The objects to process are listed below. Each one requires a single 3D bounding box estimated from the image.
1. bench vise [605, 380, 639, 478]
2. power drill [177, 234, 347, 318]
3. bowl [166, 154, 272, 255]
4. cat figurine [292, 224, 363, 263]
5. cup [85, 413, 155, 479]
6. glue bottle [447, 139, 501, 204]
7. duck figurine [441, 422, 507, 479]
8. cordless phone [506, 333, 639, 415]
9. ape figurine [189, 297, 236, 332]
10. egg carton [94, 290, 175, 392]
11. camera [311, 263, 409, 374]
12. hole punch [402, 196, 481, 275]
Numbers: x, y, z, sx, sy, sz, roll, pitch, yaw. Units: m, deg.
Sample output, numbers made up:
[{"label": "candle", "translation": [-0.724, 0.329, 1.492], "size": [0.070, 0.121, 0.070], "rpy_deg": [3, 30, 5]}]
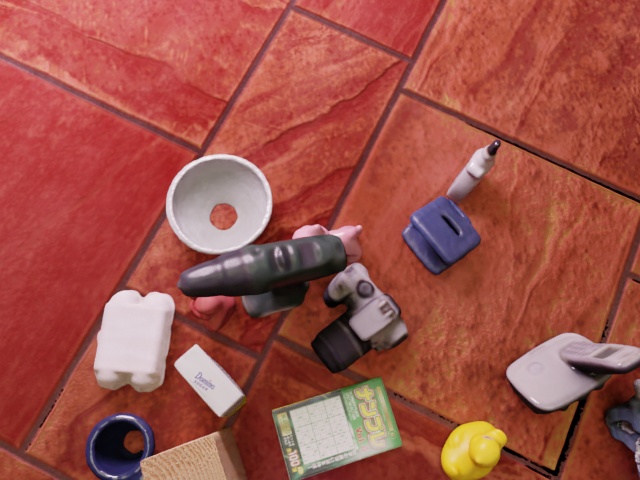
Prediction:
[{"label": "bench vise", "translation": [0.489, 0.305, 0.791], "size": [0.121, 0.220, 0.207], "rpy_deg": [-31, 78, -11]}, {"label": "power drill", "translation": [-0.077, 0.056, 0.833], "size": [0.230, 0.208, 0.075], "rpy_deg": [-16, 76, -7]}, {"label": "bowl", "translation": [-0.158, -0.050, 0.927], "size": [0.167, 0.075, 0.167], "rpy_deg": [1, 74, -3]}, {"label": "cat figurine", "translation": [0.008, 0.003, 0.900], "size": [0.128, 0.118, 0.067], "rpy_deg": [-15, 75, -7]}, {"label": "cup", "translation": [-0.264, 0.302, 0.811], "size": [0.092, 0.095, 0.117], "rpy_deg": [-39, 80, -12]}, {"label": "glue bottle", "translation": [0.255, -0.118, 0.920], "size": [0.037, 0.173, 0.078], "rpy_deg": [37, 76, 7]}, {"label": "duck figurine", "translation": [0.231, 0.314, 0.842], "size": [0.105, 0.086, 0.077], "rpy_deg": [-36, 79, -12]}, {"label": "cordless phone", "translation": [0.370, 0.192, 0.833], "size": [0.148, 0.185, 0.094], "rpy_deg": [-30, 78, -11]}, {"label": "ape figurine", "translation": [-0.168, 0.100, 0.875], "size": [0.076, 0.092, 0.078], "rpy_deg": [-11, 75, -6]}, {"label": "egg carton", "translation": [-0.279, 0.152, 0.866], "size": [0.107, 0.069, 0.150], "rpy_deg": [5, 74, -2]}, {"label": "camera", "translation": [0.047, 0.126, 0.876], "size": [0.137, 0.101, 0.143], "rpy_deg": [-36, 79, -12]}, {"label": "hole punch", "translation": [0.200, -0.015, 0.930], "size": [0.101, 0.091, 0.108], "rpy_deg": [-37, 79, -12]}]
